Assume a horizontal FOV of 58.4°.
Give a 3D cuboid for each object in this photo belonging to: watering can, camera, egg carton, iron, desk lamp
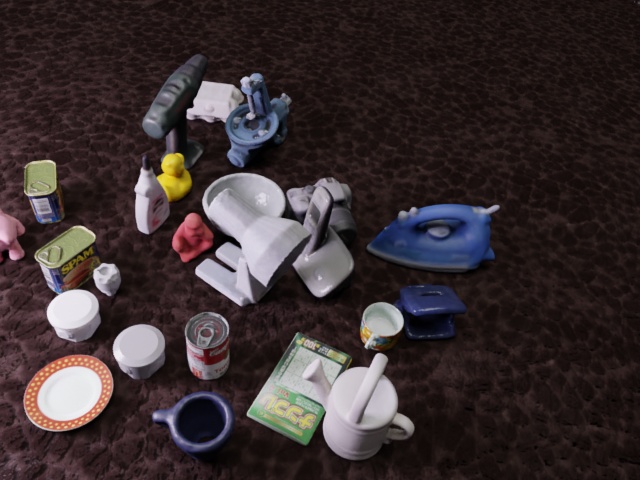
[{"bbox_3d":[0.056,0.238,0.847,0.173,0.194,0.101,9,46,0],"label":"watering can"},{"bbox_3d":[0.012,-0.055,1.179,0.143,0.101,0.136,-10,49,-17],"label":"camera"},{"bbox_3d":[-0.268,-0.342,1.428,0.150,0.069,0.107,6,47,-3],"label":"egg carton"},{"bbox_3d":[0.230,-0.021,1.152,0.258,0.141,0.118,1,47,-8],"label":"iron"},{"bbox_3d":[-0.123,0.020,1.011,0.202,0.213,0.118,30,50,19],"label":"desk lamp"}]

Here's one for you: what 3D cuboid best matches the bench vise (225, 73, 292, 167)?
[{"bbox_3d":[-0.142,-0.299,1.303,0.121,0.220,0.207,14,47,5],"label":"bench vise"}]

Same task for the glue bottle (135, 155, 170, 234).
[{"bbox_3d":[-0.331,-0.094,1.115,0.037,0.173,0.078,19,47,10],"label":"glue bottle"}]

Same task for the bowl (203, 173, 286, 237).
[{"bbox_3d":[-0.155,-0.058,1.175,0.167,0.075,0.167,4,47,-4],"label":"bowl"}]

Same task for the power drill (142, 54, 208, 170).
[{"bbox_3d":[-0.305,-0.269,1.258,0.075,0.208,0.230,17,47,8],"label":"power drill"}]

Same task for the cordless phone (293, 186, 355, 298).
[{"bbox_3d":[0.010,0.004,1.066,0.094,0.185,0.147,-21,53,-25],"label":"cordless phone"}]

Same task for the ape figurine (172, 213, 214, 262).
[{"bbox_3d":[-0.245,-0.013,1.107,0.078,0.092,0.076,3,47,-6],"label":"ape figurine"}]

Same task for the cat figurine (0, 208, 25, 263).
[{"bbox_3d":[-0.586,-0.019,1.044,0.067,0.118,0.127,-13,50,-19],"label":"cat figurine"}]

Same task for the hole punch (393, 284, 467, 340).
[{"bbox_3d":[0.200,0.119,1.051,0.109,0.091,0.101,-2,47,-10],"label":"hole punch"}]

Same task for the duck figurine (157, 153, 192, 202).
[{"bbox_3d":[-0.315,-0.141,1.221,0.077,0.086,0.104,13,47,4],"label":"duck figurine"}]

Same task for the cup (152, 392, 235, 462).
[{"bbox_3d":[-0.183,0.282,0.838,0.117,0.095,0.091,7,46,-1],"label":"cup"}]
